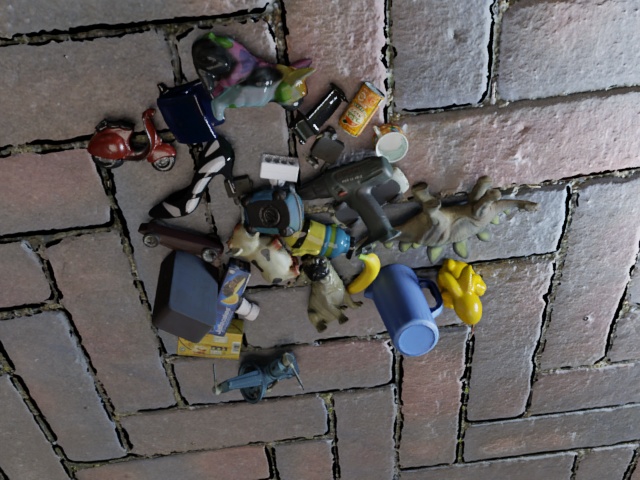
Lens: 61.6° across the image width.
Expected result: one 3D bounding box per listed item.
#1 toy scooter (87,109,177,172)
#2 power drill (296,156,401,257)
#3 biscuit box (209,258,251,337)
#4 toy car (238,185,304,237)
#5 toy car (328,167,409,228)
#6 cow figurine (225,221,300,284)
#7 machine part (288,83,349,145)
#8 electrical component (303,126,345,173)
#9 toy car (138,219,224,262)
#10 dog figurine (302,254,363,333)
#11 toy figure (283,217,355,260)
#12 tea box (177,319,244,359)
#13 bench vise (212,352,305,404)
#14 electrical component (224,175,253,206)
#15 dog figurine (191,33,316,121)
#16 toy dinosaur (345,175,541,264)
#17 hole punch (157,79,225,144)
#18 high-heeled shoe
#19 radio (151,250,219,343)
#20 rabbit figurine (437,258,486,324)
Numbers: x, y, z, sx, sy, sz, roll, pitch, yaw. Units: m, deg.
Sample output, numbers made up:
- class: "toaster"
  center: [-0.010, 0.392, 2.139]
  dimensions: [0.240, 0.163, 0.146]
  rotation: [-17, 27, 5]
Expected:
- class: "toy scooter"
  center: [-0.397, -0.216, 1.134]
  dimensions: [0.184, 0.075, 0.135]
  rotation: [3, 123, -11]
- class: "power drill"
  center: [0.075, -0.071, 1.200]
  dimensions: [0.232, 0.086, 0.207]
  rotation: [-26, 80, 24]
- class: "biscuit box"
  center: [-0.239, 0.149, 1.375]
  dimensions: [0.059, 0.063, 0.202]
  rotation: [19, 109, -15]
- class: "toy car"
  center: [-0.100, -0.067, 1.230]
  dimensions: [0.162, 0.103, 0.109]
  rotation: [-3, 103, 27]
- class: "toy car"
  center: [0.113, -0.097, 1.263]
  dimensions: [0.202, 0.056, 0.073]
  rotation: [-31, 115, 19]
- class: "cow figurine"
  center: [-0.146, 0.030, 1.315]
  dimensions: [0.127, 0.086, 0.194]
  rotation: [-29, 122, 7]
- class: "machine part"
  center: [-0.004, -0.265, 1.123]
  dimensions: [0.139, 0.039, 0.084]
  rotation: [-44, 146, -1]
- class: "electrical component"
  center: [0.010, -0.200, 1.193]
  dimensions: [0.078, 0.045, 0.102]
  rotation: [31, 116, -21]
- class: "toy car"
  center: [-0.329, 0.004, 1.275]
  dimensions: [0.202, 0.089, 0.053]
  rotation: [14, 119, -15]
- class: "dog figurine"
  center: [-0.004, 0.128, 1.397]
  dimensions: [0.172, 0.121, 0.190]
  rotation: [-29, 97, 34]
- class: "toy figure"
  center: [-0.003, -0.006, 1.302]
  dimensions: [0.180, 0.082, 0.089]
  rotation: [10, 111, -6]
- class: "tea box"
  center: [-0.298, 0.263, 1.463]
  dimensions: [0.170, 0.068, 0.098]
  rotation: [9, 120, -10]
- class: "bench vise"
  center: [-0.180, 0.385, 1.491]
  dimensions: [0.240, 0.129, 0.224]
  rotation: [-1, 159, -42]
- class: "electrical component"
  center: [-0.186, -0.124, 1.242]
  dimensions: [0.063, 0.021, 0.093]
  rotation: [-12, 123, 3]
- class: "dog figurine"
  center: [-0.122, -0.334, 1.062]
  dimensions: [0.219, 0.109, 0.191]
  rotation: [-17, 121, 2]
- class: "toy dinosaur"
  center: [0.280, -0.035, 1.291]
  dimensions: [0.472, 0.105, 0.198]
  rotation: [-7, 129, 13]
- class: "hole punch"
  center: [-0.270, -0.257, 1.110]
  dimensions: [0.116, 0.092, 0.142]
  rotation: [-16, 127, 10]
- class: "high-heeled shoe"
  center: [-0.298, -0.138, 1.197]
  dimensions: [0.249, 0.086, 0.145]
  rotation: [-17, 111, 10]
- class: "radio"
  center: [-0.315, 0.127, 1.278]
  dimensions: [0.131, 0.230, 0.073]
  rotation: [33, 116, -28]
- class: "rabbit figurine"
  center: [0.367, 0.130, 1.366]
  dimensions: [0.122, 0.173, 0.162]
  rotation: [-15, 128, 10]
